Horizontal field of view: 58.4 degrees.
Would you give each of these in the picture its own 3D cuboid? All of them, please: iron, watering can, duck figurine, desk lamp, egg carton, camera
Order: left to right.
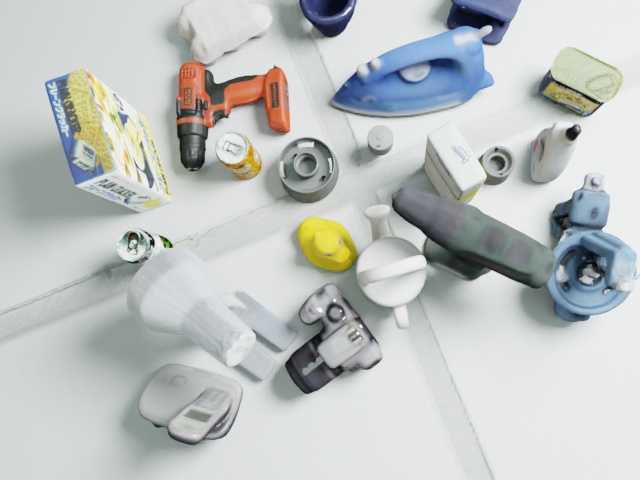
[{"bbox_3d":[-0.149,0.112,0.826,0.203,0.213,0.118,35,88,9],"label":"desk lamp"},{"bbox_3d":[-0.159,-0.364,0.955,0.150,0.069,0.107,-31,81,1],"label":"egg carton"},{"bbox_3d":[0.006,0.156,0.863,0.137,0.101,0.143,-37,81,0],"label":"camera"},{"bbox_3d":[0.008,0.003,0.888,0.104,0.086,0.077,39,88,9],"label":"duck figurine"},{"bbox_3d":[0.098,0.039,0.820,0.101,0.194,0.173,-35,81,1],"label":"watering can"},{"bbox_3d":[0.137,-0.264,0.879,0.258,0.141,0.118,-14,82,4],"label":"iron"}]

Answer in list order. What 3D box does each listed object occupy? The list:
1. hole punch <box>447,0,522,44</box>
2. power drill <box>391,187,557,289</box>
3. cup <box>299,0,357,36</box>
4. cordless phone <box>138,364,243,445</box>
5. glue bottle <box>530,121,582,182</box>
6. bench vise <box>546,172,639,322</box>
[{"bbox_3d":[0.262,-0.384,0.906,0.108,0.091,0.101,23,86,8],"label":"hole punch"},{"bbox_3d":[0.204,0.002,0.807,0.229,0.208,0.076,23,86,8],"label":"power drill"},{"bbox_3d":[0.006,-0.380,0.928,0.117,0.095,0.092,40,89,9],"label":"cup"},{"bbox_3d":[-0.201,0.243,0.830,0.147,0.185,0.094,11,84,7],"label":"cordless phone"},{"bbox_3d":[0.344,-0.137,0.828,0.037,0.173,0.078,3,84,6],"label":"glue bottle"},{"bbox_3d":[0.367,0.009,0.785,0.121,0.220,0.207,-12,82,4],"label":"bench vise"}]
